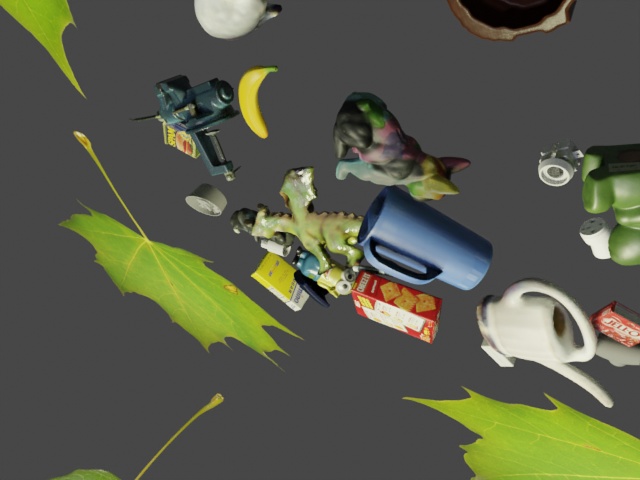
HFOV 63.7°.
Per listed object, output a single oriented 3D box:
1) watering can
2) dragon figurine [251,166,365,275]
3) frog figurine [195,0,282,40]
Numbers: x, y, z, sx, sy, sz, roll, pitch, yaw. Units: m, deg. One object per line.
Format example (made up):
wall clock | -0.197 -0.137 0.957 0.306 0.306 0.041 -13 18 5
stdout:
watering can | 0.465 0.216 1.076 0.223 0.106 0.343 -6 122 48
dragon figurine | 0.004 -0.058 1.157 0.406 0.125 0.240 -21 115 38
frog figurine | -0.153 -0.393 0.787 0.139 0.123 0.156 34 169 39
